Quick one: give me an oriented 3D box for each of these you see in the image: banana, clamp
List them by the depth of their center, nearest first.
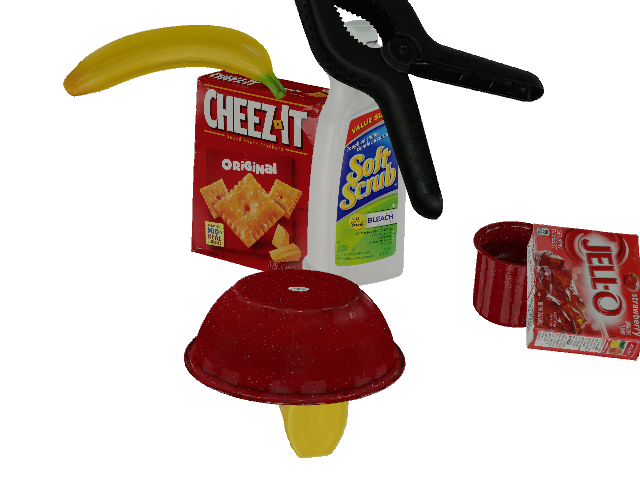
[{"bbox_3d":[0.054,-0.124,0.793,0.210,0.164,0.036,38,-31,-5],"label":"clamp"},{"bbox_3d":[-0.130,-0.163,0.960,0.197,0.069,0.037,-1,-33,-4],"label":"banana"}]

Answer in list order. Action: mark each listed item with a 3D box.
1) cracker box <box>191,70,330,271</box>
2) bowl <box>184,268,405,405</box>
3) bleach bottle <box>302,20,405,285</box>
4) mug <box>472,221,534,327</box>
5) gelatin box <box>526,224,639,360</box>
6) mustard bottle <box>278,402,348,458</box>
[{"bbox_3d":[-0.063,-0.074,1.218,0.164,0.214,0.072,15,24,26],"label":"cracker box"},{"bbox_3d":[-0.017,0.060,0.769,0.162,0.055,0.162,2,16,-1],"label":"bowl"},{"bbox_3d":[0.032,-0.083,1.024,0.102,0.251,0.068,-9,23,-18],"label":"bleach bottle"},{"bbox_3d":[0.200,0.031,1.125,0.093,0.081,0.117,-5,31,-10],"label":"mug"},{"bbox_3d":[0.177,0.033,0.716,0.073,0.089,0.030,7,-37,3],"label":"gelatin box"},{"bbox_3d":[-0.023,0.117,1.036,0.058,0.096,0.192,-5,27,-12],"label":"mustard bottle"}]
